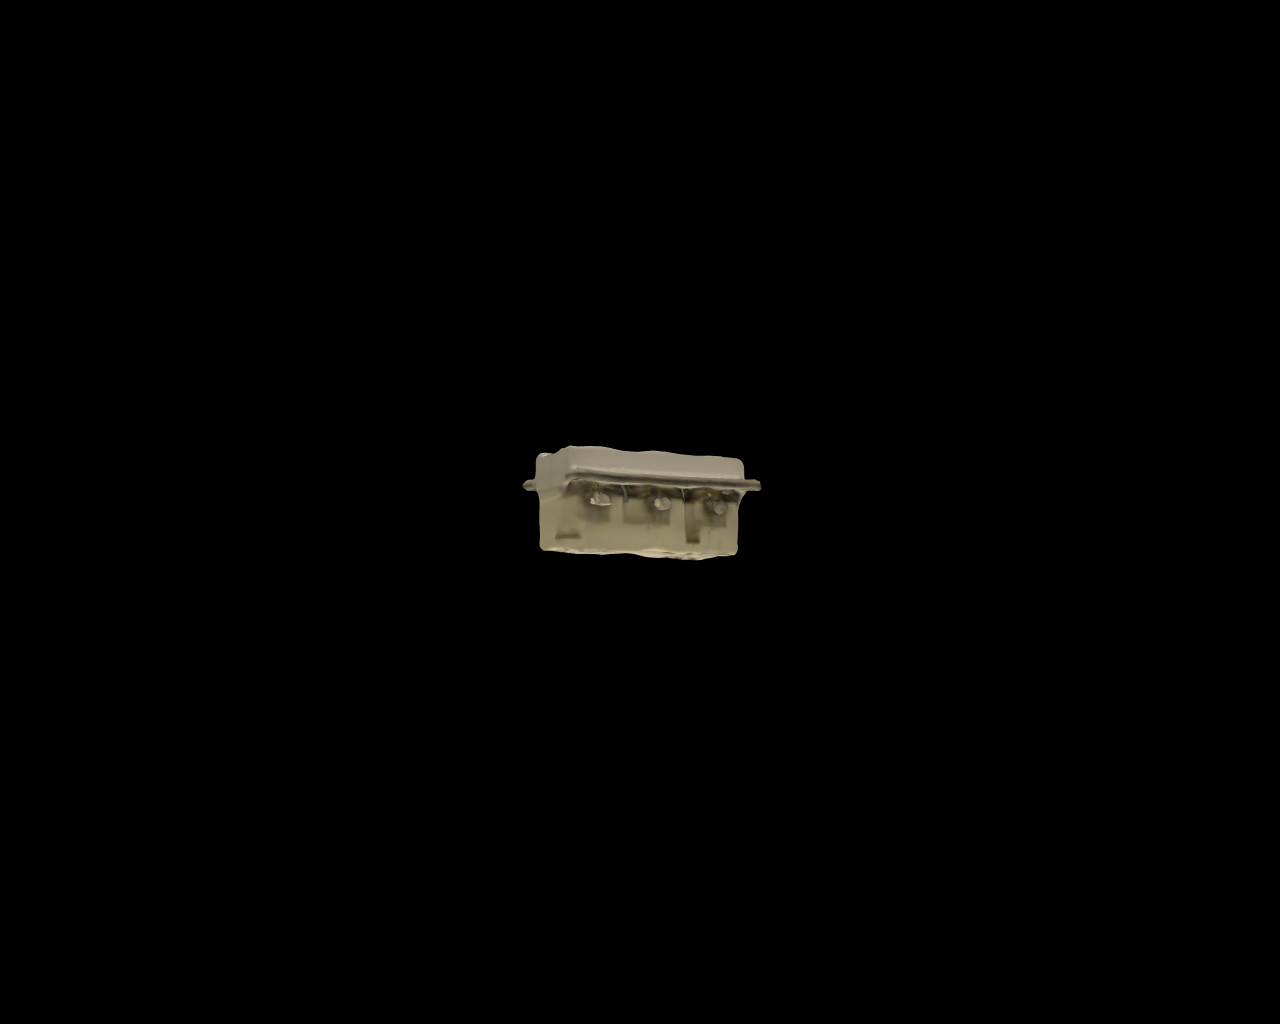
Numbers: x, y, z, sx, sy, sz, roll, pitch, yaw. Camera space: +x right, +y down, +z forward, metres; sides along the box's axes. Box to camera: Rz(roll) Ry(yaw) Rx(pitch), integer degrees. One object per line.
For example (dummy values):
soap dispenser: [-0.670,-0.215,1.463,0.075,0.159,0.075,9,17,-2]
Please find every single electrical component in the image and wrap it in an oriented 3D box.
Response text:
electrical component: [0.001,-0.003,0.650,0.121,0.063,0.078,4,-7,-29]
